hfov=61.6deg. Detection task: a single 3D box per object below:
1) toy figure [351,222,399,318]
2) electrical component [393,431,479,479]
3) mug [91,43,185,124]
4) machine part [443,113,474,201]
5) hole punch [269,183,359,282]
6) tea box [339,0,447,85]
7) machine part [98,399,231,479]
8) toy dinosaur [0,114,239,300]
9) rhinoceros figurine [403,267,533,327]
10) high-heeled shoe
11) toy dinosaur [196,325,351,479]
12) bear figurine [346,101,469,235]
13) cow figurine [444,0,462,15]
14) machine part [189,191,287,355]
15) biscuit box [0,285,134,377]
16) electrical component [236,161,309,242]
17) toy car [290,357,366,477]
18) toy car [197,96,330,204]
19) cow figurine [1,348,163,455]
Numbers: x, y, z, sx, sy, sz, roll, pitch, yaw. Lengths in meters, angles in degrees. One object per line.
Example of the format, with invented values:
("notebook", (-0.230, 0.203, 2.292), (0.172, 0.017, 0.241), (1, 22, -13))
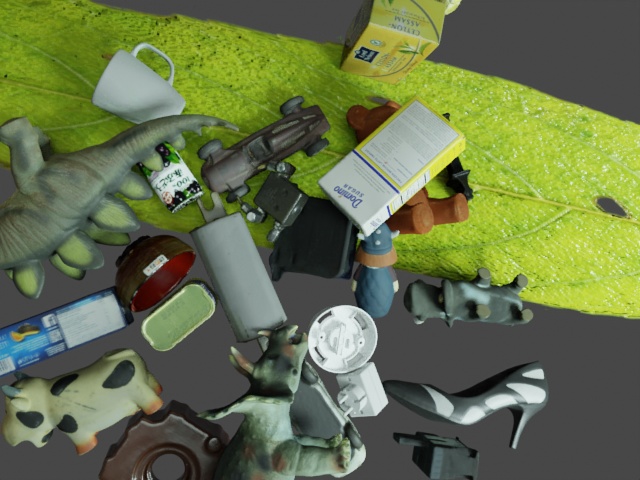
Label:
("toy figure", (0.078, 0.037, 0.767), (0.064, 0.058, 0.154), (-12, 118, -24))
("electrical component", (0.166, 0.317, 0.795), (0.119, 0.075, 0.047), (10, 86, -14))
("mug", (-0.236, -0.203, 0.731), (0.107, 0.081, 0.109), (31, 77, -20))
("machine part", (0.200, -0.121, 0.812), (0.039, 0.084, 0.139), (-20, 84, 13))
("hole punch", (-0.002, -0.002, 0.772), (0.116, 0.092, 0.142), (10, 90, 21))
("tea box", (0.094, -0.279, 0.741), (0.098, 0.169, 0.068), (12, 88, -8))
("machine part", (-0.209, 0.314, 0.736), (0.179, 0.056, 0.179), (0, 89, -9))
("toy dinosaur", (-0.331, -0.053, 0.683), (0.471, 0.105, 0.198), (-36, 103, 6))
("rhinoceros figurine", (0.218, 0.088, 0.793), (0.190, 0.112, 0.073), (6, 72, -17))
("high-heeled shoe", (0.226, 0.213, 0.812), (0.249, 0.086, 0.145), (24, 69, -4))
("toy dinosaur", (-0.077, 0.317, 0.683), (0.192, 0.131, 0.404), (14, 97, -1))
("bear figurine", (0.120, -0.109, 0.770), (0.120, 0.132, 0.195), (-12, 96, -37))
("cow figurine", (0.176, -0.391, 0.812), (0.167, 0.068, 0.098), (-33, 89, -10))
("machine part", (-0.113, 0.051, 0.745), (0.079, 0.079, 0.243), (-23, 95, -10))
("biscuit box", (-0.356, 0.123, 0.708), (0.203, 0.063, 0.059), (-21, 94, -9))
("electrical component", (-0.064, -0.058, 0.736), (0.078, 0.045, 0.102), (45, 105, 24))
("toy car", (-0.010, 0.249, 0.774), (0.073, 0.056, 0.201), (-35, 94, -2))
("toy car", (-0.077, -0.132, 0.769), (0.202, 0.053, 0.089), (-30, 92, -8))
("cow figurine", (-0.320, 0.206, 0.703), (0.195, 0.085, 0.127), (-28, 100, -7))
